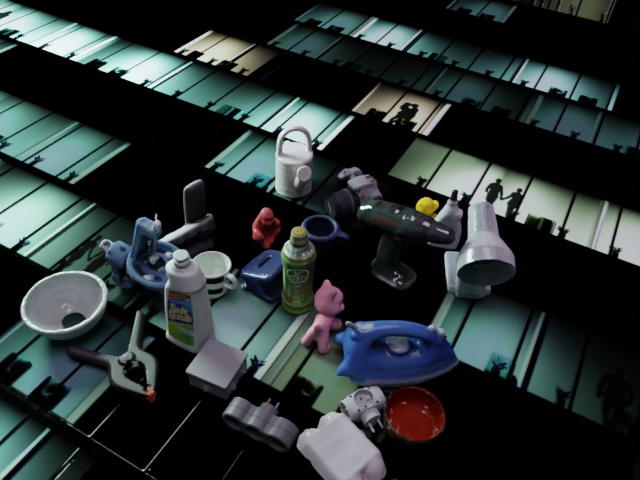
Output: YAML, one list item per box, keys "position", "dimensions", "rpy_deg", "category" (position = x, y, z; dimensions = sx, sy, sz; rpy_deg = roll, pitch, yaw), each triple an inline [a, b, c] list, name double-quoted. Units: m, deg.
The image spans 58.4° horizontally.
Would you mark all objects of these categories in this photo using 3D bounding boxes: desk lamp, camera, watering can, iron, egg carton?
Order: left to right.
- position: [-0.063, -0.209, 1.496]
  dimensions: [0.101, 0.194, 0.172]
  rpy_deg: [-29, 53, -29]
  category: "watering can"
- position: [0.038, 0.373, 0.990]
  dimensions: [0.107, 0.069, 0.150]
  rpy_deg: [-30, 54, -31]
  category: "egg carton"
- position: [0.075, -0.120, 1.482]
  dimensions: [0.137, 0.101, 0.142]
  rpy_deg: [-21, 49, -24]
  category: "camera"
- position: [0.159, 0.204, 1.124]
  dimensions: [0.258, 0.141, 0.118]
  rpy_deg: [-1, 44, -5]
  category: "iron"
- position: [0.343, 0.036, 1.260]
  dimensions: [0.118, 0.214, 0.203]
  rpy_deg: [4, 44, 0]
  category: "desk lamp"

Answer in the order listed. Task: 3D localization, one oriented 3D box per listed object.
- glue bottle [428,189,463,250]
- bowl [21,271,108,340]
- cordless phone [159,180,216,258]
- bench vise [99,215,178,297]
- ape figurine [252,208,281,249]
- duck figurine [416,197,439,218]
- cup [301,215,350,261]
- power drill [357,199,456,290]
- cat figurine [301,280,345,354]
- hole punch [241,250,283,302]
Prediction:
- position: [0.310, -0.052, 1.378]
  dimensions: [0.078, 0.173, 0.037]
  rpy_deg: [12, 44, 8]
  category: "glue bottle"
- position: [-0.516, 0.146, 1.178]
  dimensions: [0.167, 0.075, 0.167]
  rpy_deg: [2, 44, -2]
  category: "bowl"
- position: [-0.315, -0.048, 1.316]
  dimensions: [0.094, 0.185, 0.148]
  rpy_deg: [33, 51, 27]
  category: "cordless phone"
- position: [-0.381, 0.034, 1.201]
  dimensions: [0.207, 0.220, 0.121]
  rpy_deg: [6, 44, 2]
  category: "bench vise"
- position: [-0.131, -0.037, 1.386]
  dimensions: [0.078, 0.092, 0.076]
  rpy_deg: [-19, 49, -22]
  category: "ape figurine"
- position: [0.258, -0.068, 1.453]
  dimensions: [0.105, 0.086, 0.077]
  rpy_deg: [-19, 49, -23]
  category: "duck figurine"
- position: [0.012, 0.005, 1.352]
  dimensions: [0.117, 0.095, 0.092]
  rpy_deg: [16, 45, 12]
  category: "cup"
- position: [0.183, 0.009, 1.279]
  dimensions: [0.229, 0.208, 0.076]
  rpy_deg: [29, 49, 24]
  category: "power drill"
- position: [0.011, 0.150, 1.185]
  dimensions: [0.067, 0.118, 0.128]
  rpy_deg: [16, 45, 13]
  category: "cat figurine"
- position: [-0.117, 0.068, 1.279]
  dimensions: [0.100, 0.091, 0.109]
  rpy_deg: [27, 48, 22]
  category: "hole punch"
